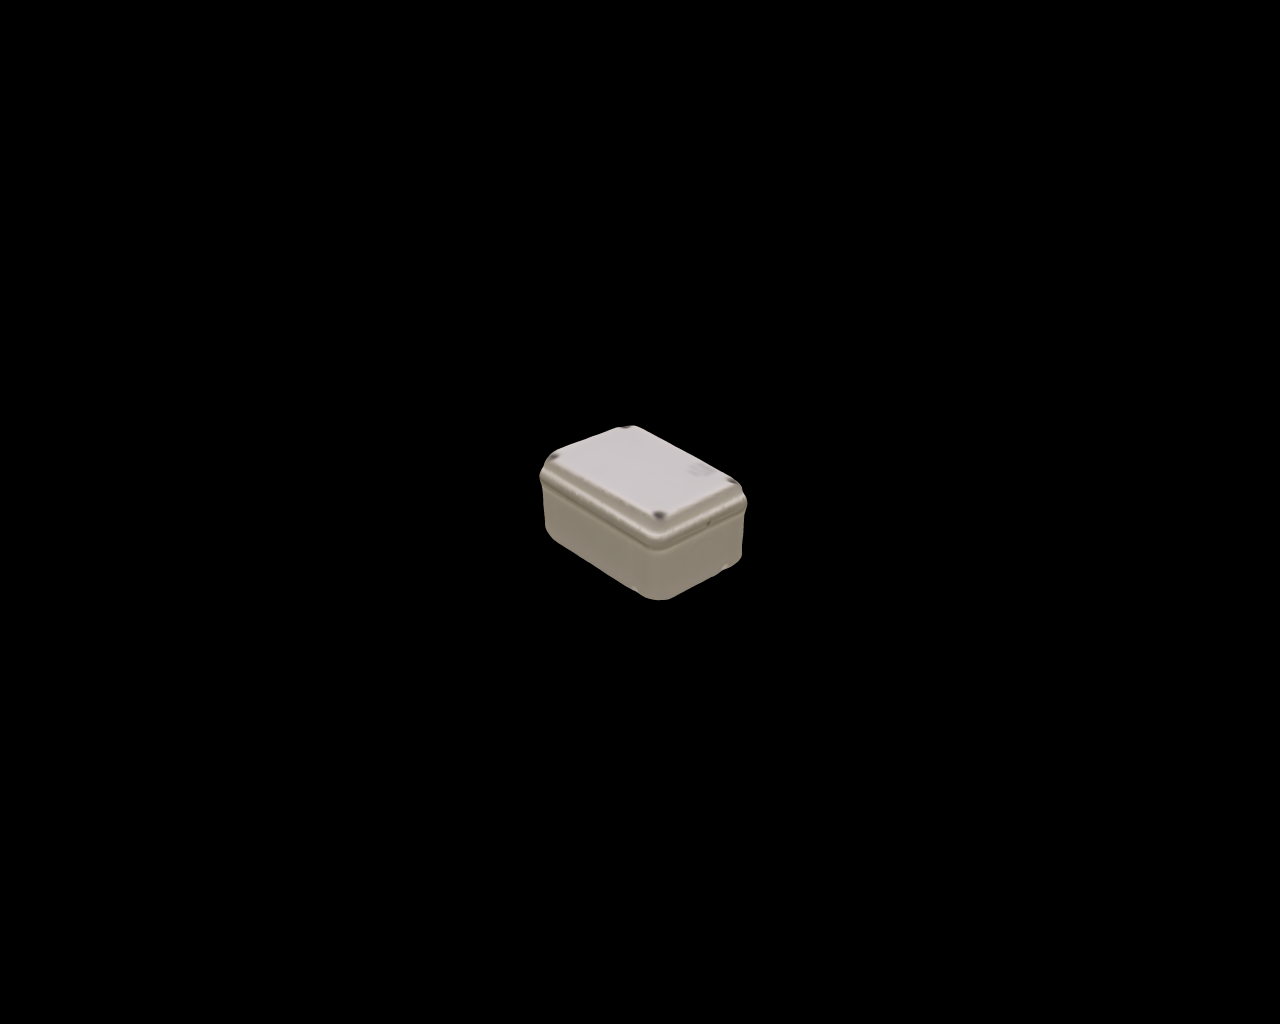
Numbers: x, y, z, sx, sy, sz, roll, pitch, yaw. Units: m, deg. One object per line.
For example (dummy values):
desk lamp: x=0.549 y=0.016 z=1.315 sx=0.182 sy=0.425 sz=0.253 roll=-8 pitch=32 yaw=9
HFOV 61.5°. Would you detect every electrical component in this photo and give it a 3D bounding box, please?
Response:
electrical component: x=0.001 y=-0.003 z=0.650 sx=0.078 sy=0.057 sz=0.113 roll=-24 pitch=39 yaw=-34
